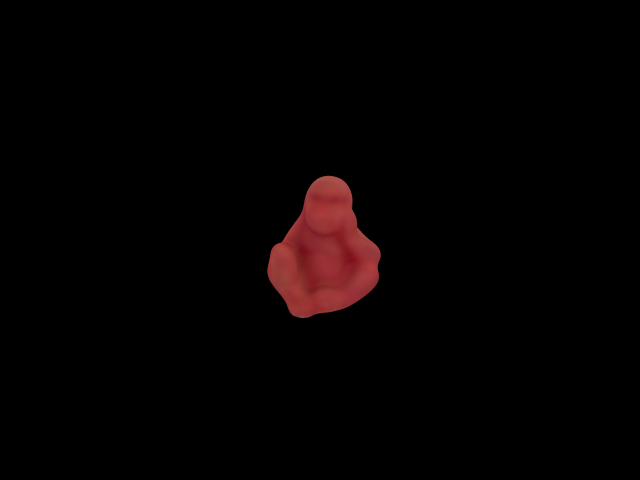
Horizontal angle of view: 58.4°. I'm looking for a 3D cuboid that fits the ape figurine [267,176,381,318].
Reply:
[{"bbox_3d":[0.004,0.001,0.400,0.077,0.092,0.076,0,7,4],"label":"ape figurine"}]
